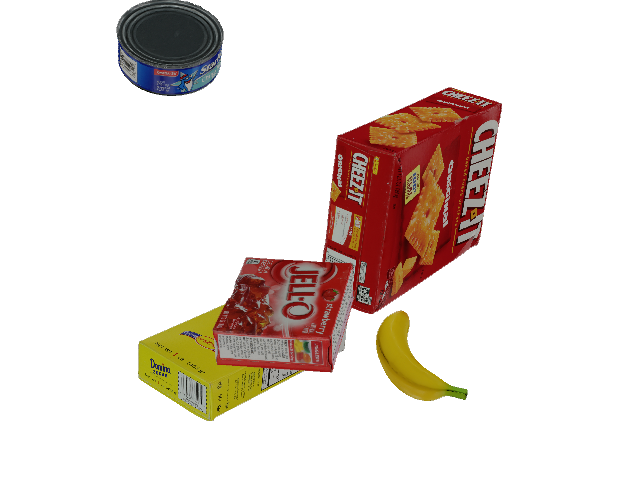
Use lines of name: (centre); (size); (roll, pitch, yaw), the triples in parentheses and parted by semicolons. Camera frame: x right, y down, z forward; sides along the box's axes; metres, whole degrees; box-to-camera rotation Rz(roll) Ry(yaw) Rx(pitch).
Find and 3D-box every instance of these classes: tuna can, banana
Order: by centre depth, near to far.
tuna can: (-0.123, -0.157, 0.871); (0.086, 0.086, 0.034); (0, -40, -10)
banana: (0.100, 0.135, 1.236); (0.069, 0.037, 0.198); (7, 23, -21)

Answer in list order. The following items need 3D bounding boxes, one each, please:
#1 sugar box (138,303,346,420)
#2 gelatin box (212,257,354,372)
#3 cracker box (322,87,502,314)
sugar box: (-0.067, 0.094, 0.957); (0.093, 0.048, 0.175); (25, 34, 34)
gelatin box: (-0.021, 0.044, 0.673); (0.073, 0.030, 0.089); (3, 31, 11)
cracker box: (0.091, -0.043, 1.034); (0.072, 0.164, 0.213); (22, 30, 29)
